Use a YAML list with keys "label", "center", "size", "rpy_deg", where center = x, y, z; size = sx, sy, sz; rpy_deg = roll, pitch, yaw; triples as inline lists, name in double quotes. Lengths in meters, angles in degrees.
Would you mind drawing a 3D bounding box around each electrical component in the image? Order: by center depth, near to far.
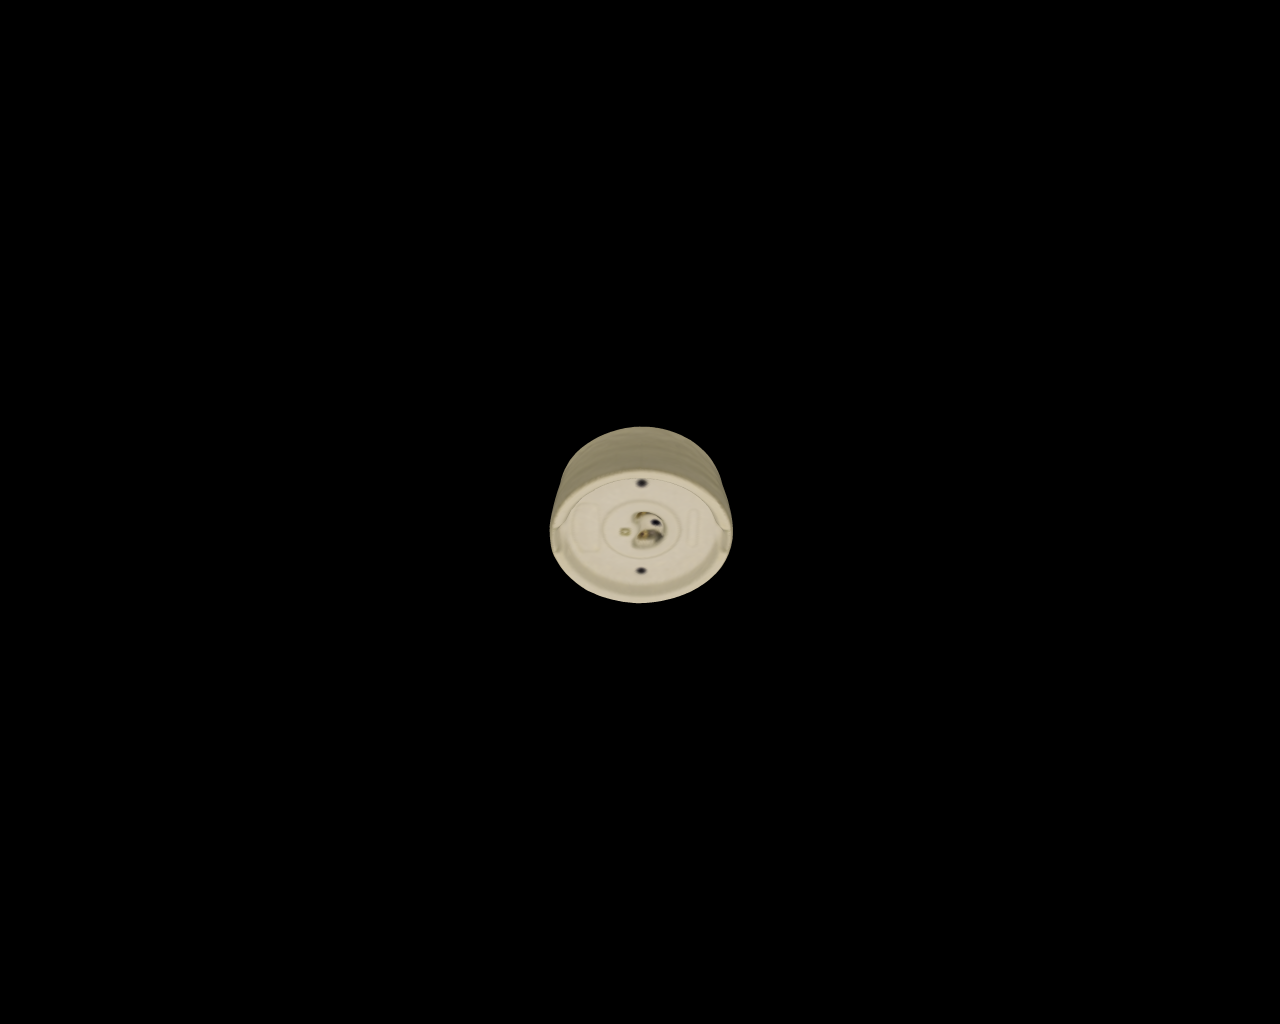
- label: "electrical component"
  center: [0.001, -0.003, 0.650]
  size: [0.108, 0.108, 0.060]
  rpy_deg: [0, 41, 0]
